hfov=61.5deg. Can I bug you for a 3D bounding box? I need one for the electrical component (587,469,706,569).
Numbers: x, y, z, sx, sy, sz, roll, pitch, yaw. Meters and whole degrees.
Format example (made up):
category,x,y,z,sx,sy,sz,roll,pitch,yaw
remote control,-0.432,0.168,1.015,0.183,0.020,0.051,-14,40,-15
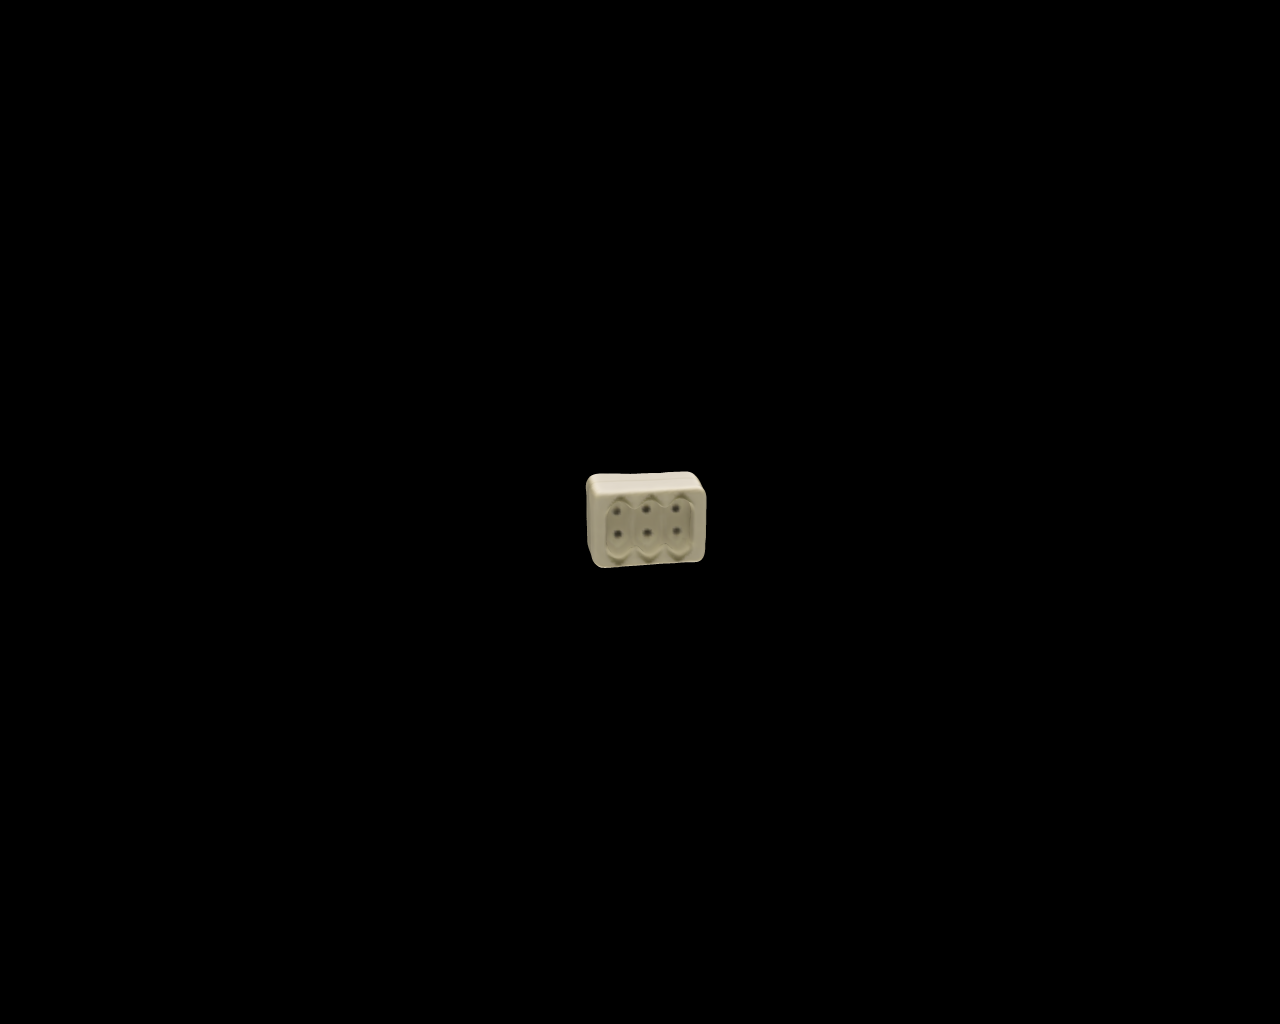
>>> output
category,x,y,z,sx,sy,sz,roll,pitch,yaw
electrical component,0.001,-0.003,0.650,0.066,0.047,0.077,-3,20,-7
